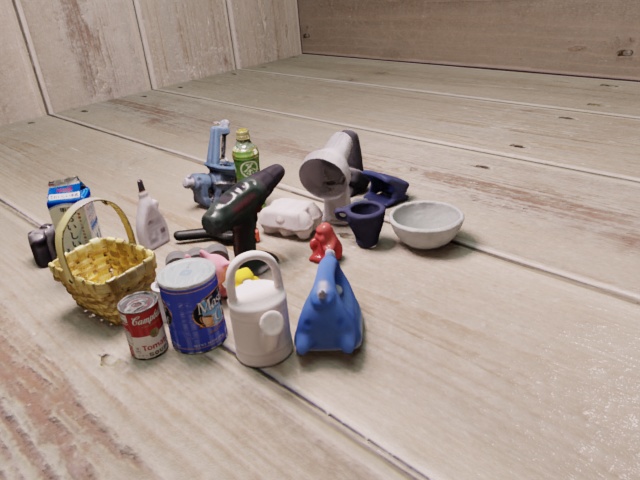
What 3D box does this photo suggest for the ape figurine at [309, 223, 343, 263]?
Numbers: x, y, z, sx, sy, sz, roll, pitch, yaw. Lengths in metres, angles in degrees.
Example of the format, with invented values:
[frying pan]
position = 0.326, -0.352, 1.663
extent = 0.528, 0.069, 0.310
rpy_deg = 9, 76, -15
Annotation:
[ape figurine]
position = 0.012, 0.004, 1.254
extent = 0.076, 0.092, 0.077
rpy_deg = -10, 27, -10

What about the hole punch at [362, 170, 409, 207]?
[hole punch]
position = 0.175, -0.151, 1.533
extent = 0.101, 0.091, 0.108
rpy_deg = -24, 33, -33

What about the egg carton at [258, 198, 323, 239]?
[egg carton]
position = -0.073, -0.054, 1.407
extent = 0.150, 0.069, 0.107
rpy_deg = 9, 30, 26

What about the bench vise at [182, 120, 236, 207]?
[bench vise]
position = -0.283, -0.210, 1.585
extent = 0.121, 0.220, 0.208
rpy_deg = 8, 30, 24

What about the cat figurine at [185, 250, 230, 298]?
[cat figurine]
position = -0.227, 0.064, 1.149
extent = 0.127, 0.118, 0.067
rpy_deg = 17, 34, 37

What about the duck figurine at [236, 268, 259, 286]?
[duck figurine]
position = -0.143, 0.094, 1.111
extent = 0.077, 0.086, 0.105
rpy_deg = 4, 28, 17

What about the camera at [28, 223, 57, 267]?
[camera]
position = -0.604, 0.005, 1.349
extent = 0.143, 0.101, 0.136
rpy_deg = -18, 30, -24

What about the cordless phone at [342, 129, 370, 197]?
[cordless phone]
position = 0.061, -0.225, 1.594
extent = 0.147, 0.185, 0.094
rpy_deg = 14, 32, 32

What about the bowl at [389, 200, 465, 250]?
[bowl]
position = 0.239, -0.025, 1.293
extent = 0.167, 0.075, 0.167
rpy_deg = -4, 27, 2

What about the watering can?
[watering can]
position = -0.099, 0.109, 0.953
extent = 0.101, 0.194, 0.172
rpy_deg = -26, 34, -36

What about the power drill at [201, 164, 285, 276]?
[power drill]
position = -0.149, -0.036, 1.232
extent = 0.075, 0.209, 0.230
rpy_deg = 16, 33, 35

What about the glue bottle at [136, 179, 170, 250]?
[glue bottle]
position = -0.411, -0.064, 1.370
extent = 0.037, 0.173, 0.078
rpy_deg = 15, 33, 34

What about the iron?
[iron]
position = 0.015, 0.091, 1.027
extent = 0.118, 0.141, 0.258
rpy_deg = -2, 27, 6

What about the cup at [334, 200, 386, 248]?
[cup]
position = 0.092, -0.032, 1.309
extent = 0.117, 0.095, 0.092
rpy_deg = 2, 28, 13

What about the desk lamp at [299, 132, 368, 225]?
[desk lamp]
position = 0.038, -0.145, 1.410
extent = 0.117, 0.214, 0.203
rpy_deg = 5, 29, 20
